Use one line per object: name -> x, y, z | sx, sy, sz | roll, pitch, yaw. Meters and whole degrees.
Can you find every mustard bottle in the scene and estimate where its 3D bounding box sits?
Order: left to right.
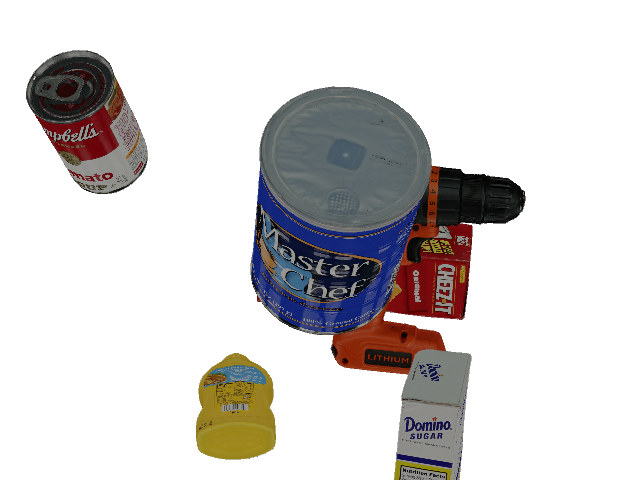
mustard bottle -> -0.108, 0.200, 1.360 | 0.096, 0.058, 0.191 | -4, 26, -3

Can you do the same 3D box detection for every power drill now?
power drill -> 0.082, 0.024, 0.948 | 0.184, 0.188, 0.057 | 5, 17, 9

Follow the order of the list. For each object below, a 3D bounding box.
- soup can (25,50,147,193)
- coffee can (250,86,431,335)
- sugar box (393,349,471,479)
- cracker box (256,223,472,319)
soup can -> -0.181, -0.091, 0.838 | 0.068, 0.068, 0.102 | 0, -30, 8
coffee can -> 0.009, -0.015, 0.688 | 0.102, 0.103, 0.140 | 0, -31, -6
sugar box -> 0.073, 0.172, 0.737 | 0.048, 0.176, 0.093 | 4, 16, 11
cracker box -> 0.052, 0.024, 1.142 | 0.214, 0.072, 0.164 | 5, 15, 8
